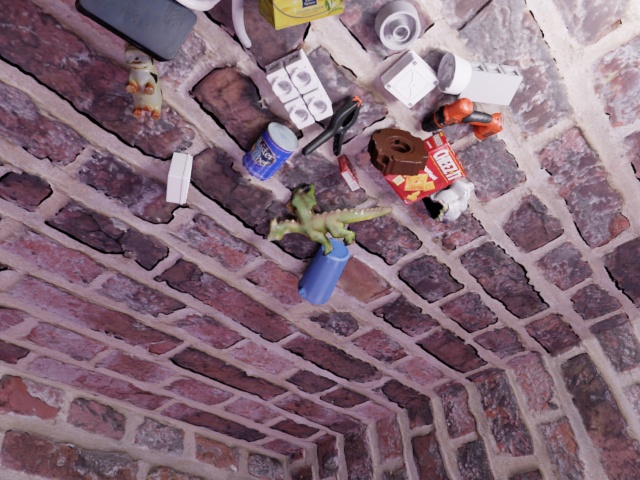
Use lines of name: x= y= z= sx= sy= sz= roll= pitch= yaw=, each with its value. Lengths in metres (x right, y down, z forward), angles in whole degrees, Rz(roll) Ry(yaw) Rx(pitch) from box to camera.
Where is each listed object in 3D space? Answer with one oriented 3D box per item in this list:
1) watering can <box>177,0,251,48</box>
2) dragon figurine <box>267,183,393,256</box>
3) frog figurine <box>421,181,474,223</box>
watering can: x=-0.208 y=-0.572 z=1.107 sx=0.222 sy=0.106 sz=0.344 roll=-34 pitch=147 yaw=22
dragon figurine: x=0.005 y=-0.084 z=1.673 sx=0.407 sy=0.125 sz=0.239 roll=-29 pitch=125 yaw=20
frog figurine: x=0.425 y=-0.128 z=1.674 sx=0.161 sy=0.137 sz=0.121 roll=-25 pitch=106 yaw=-27
